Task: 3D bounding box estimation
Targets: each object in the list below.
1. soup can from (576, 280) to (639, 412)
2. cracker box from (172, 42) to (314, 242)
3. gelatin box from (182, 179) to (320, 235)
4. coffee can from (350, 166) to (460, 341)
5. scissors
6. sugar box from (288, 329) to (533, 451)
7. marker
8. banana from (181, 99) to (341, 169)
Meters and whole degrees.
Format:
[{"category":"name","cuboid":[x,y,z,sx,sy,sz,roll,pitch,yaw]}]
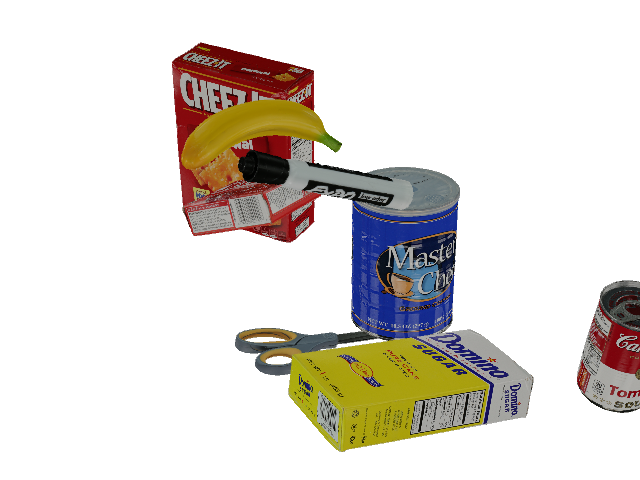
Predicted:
[{"category":"soup can","cuboid":[0.274,0.096,0.962,0.068,0.102,0.068,3,36,-3]},{"category":"cracker box","cuboid":[-0.093,-0.116,1.304,0.164,0.214,0.072,18,38,24]},{"category":"gelatin box","cuboid":[-0.056,-0.033,0.873,0.089,0.030,0.073,-8,15,37]},{"category":"coffee can","cuboid":[0.081,0.012,1.036,0.103,0.140,0.103,0,26,0]},{"category":"scissors","cuboid":[0.005,0.123,1.210,0.201,0.016,0.096,2,25,-8]},{"category":"sugar box","cuboid":[0.073,0.117,0.863,0.176,0.048,0.093,-8,26,-25]},{"category":"marker","cuboid":[0.004,-0.036,0.641,0.120,0.020,0.020,9,-5,-34]},{"category":"banana","cuboid":[-0.067,-0.113,1.094,0.197,0.037,0.070,-12,50,-36]}]
